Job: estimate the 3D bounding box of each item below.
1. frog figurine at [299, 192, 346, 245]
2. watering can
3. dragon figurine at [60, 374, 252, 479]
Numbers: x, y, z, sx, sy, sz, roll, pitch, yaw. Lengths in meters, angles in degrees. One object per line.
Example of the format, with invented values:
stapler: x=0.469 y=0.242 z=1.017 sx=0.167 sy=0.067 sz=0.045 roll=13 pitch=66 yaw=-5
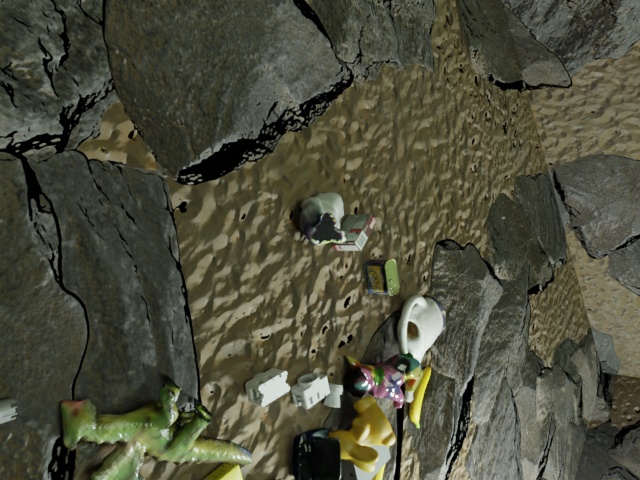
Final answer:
frog figurine: x=0.004 y=-0.068 z=1.348 sx=0.136 sy=0.121 sz=0.163 roll=35 pitch=27 yaw=-31
watering can: x=0.313 y=0.320 z=1.639 sx=0.227 sy=0.104 sz=0.342 roll=-27 pitch=119 yaw=-46
dragon figurine: x=-0.312 y=0.407 z=0.971 sx=0.246 sy=0.122 sz=0.404 roll=-47 pitch=119 yaw=-20
